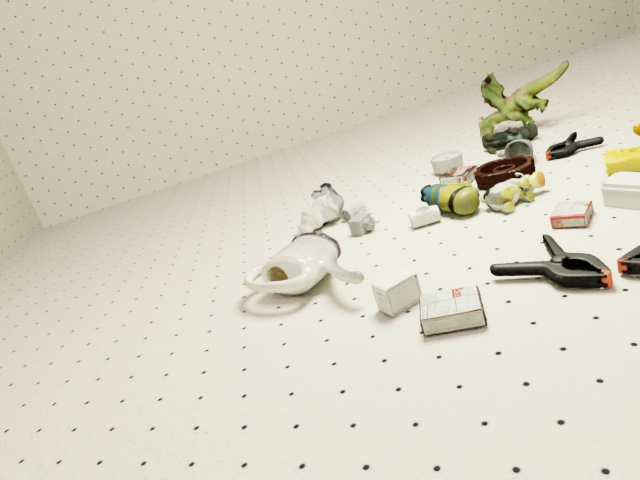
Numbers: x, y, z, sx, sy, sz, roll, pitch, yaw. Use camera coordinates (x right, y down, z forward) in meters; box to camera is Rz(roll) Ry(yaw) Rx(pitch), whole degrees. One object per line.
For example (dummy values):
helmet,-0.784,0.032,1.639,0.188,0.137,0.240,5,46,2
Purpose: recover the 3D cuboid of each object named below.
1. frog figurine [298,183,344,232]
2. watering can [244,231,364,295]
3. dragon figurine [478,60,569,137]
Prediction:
frog figurine,0.005,-0.082,1.623,0.136,0.162,0.121,-9,-35,44
watering can,-0.017,0.061,1.215,0.346,0.102,0.228,-6,22,32
dragon figurine,0.716,-0.537,1.921,0.243,0.400,0.125,27,49,8
